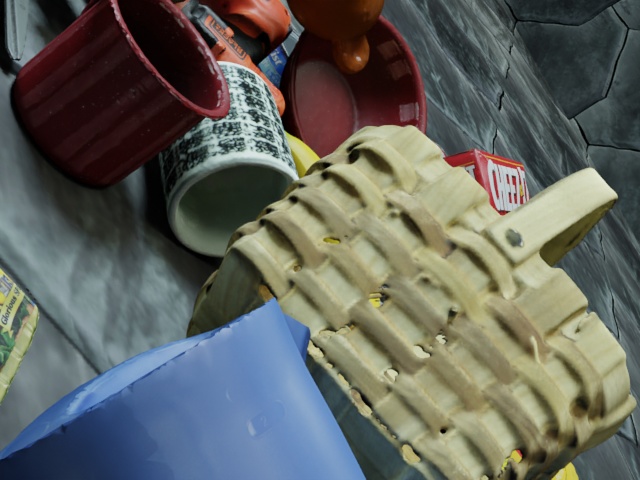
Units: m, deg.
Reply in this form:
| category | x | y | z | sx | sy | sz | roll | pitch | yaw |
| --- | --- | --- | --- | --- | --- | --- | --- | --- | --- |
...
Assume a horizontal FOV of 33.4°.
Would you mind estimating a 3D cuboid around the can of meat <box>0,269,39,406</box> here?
| category | x | y | z | sx | sy | sz | roll | pitch | yaw |
| --- | --- | --- | --- | --- | --- | --- | --- | --- | --- |
| can of meat | -0.147 | 0.028 | 0.354 | 0.084 | 0.057 | 0.102 | 51 | 20 | -21 |

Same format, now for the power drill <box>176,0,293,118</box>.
| category | x | y | z | sx | sy | sz | roll | pitch | yaw |
| --- | --- | --- | --- | --- | --- | --- | --- | --- | --- |
| power drill | -0.092 | -0.170 | 0.794 | 0.184 | 0.057 | 0.187 | 47 | 23 | -15 |

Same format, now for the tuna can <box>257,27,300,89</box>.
| category | x | y | z | sx | sy | sz | roll | pitch | yaw |
| --- | --- | --- | --- | --- | --- | --- | --- | --- | --- |
| tuna can | -0.024 | -0.150 | 0.951 | 0.086 | 0.034 | 0.086 | 47 | 22 | -26 |

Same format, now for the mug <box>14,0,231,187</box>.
| category | x | y | z | sx | sy | sz | roll | pitch | yaw |
| --- | --- | --- | --- | --- | --- | --- | --- | --- | --- |
| mug | -0.112 | -0.092 | 0.582 | 0.093 | 0.082 | 0.117 | 30 | 33 | -51 |

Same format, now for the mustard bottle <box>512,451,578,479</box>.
| category | x | y | z | sx | sy | sz | roll | pitch | yaw |
| --- | --- | --- | --- | --- | --- | --- | --- | --- | --- |
| mustard bottle | 0.121 | 0.140 | 0.798 | 0.191 | 0.058 | 0.096 | 48 | 30 | -21 |

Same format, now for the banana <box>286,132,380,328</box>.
| category | x | y | z | sx | sy | sz | roll | pitch | yaw |
| --- | --- | --- | --- | --- | --- | --- | --- | --- | --- |
| banana | 0.005 | -0.001 | 0.786 | 0.069 | 0.037 | 0.198 | 7 | 51 | -51 |

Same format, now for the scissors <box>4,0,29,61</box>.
| category | x | y | z | sx | sy | sz | roll | pitch | yaw |
| --- | --- | --- | --- | --- | --- | --- | --- | --- | --- |
| scissors | -0.193 | -0.181 | 0.632 | 0.096 | 0.016 | 0.201 | 44 | 23 | -25 |

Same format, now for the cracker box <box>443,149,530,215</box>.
| category | x | y | z | sx | sy | sz | roll | pitch | yaw |
| --- | --- | --- | --- | --- | --- | --- | --- | --- | --- |
| cracker box | 0.164 | 0.032 | 0.972 | 0.164 | 0.072 | 0.214 | 1 | 74 | -66 |

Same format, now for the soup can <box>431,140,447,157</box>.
| category | x | y | z | sx | sy | sz | roll | pitch | yaw |
| --- | --- | --- | --- | --- | --- | --- | --- | --- | --- |
| soup can | 0.075 | -0.068 | 1.003 | 0.068 | 0.069 | 0.102 | 61 | 21 | 14 |

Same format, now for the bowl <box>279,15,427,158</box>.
| category | x | y | z | sx | sy | sz | roll | pitch | yaw |
| --- | --- | --- | --- | --- | --- | --- | --- | --- | --- |
| bowl | 0.018 | -0.112 | 0.894 | 0.161 | 0.055 | 0.162 | 4 | 84 | -42 |

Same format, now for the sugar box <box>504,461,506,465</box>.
| category | x | y | z | sx | sy | sz | roll | pitch | yaw |
| --- | --- | --- | --- | --- | --- | --- | --- | --- | --- |
| sugar box | 0.104 | 0.160 | 0.685 | 0.176 | 0.048 | 0.093 | 50 | 8 | 16 |

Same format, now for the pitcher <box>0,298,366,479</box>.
| category | x | y | z | sx | sy | sz | roll | pitch | yaw |
| --- | --- | --- | --- | --- | --- | --- | --- | --- | --- |
| pitcher | -0.024 | 0.156 | 0.363 | 0.243 | 0.149 | 0.145 | 60 | 5 | 1 |
